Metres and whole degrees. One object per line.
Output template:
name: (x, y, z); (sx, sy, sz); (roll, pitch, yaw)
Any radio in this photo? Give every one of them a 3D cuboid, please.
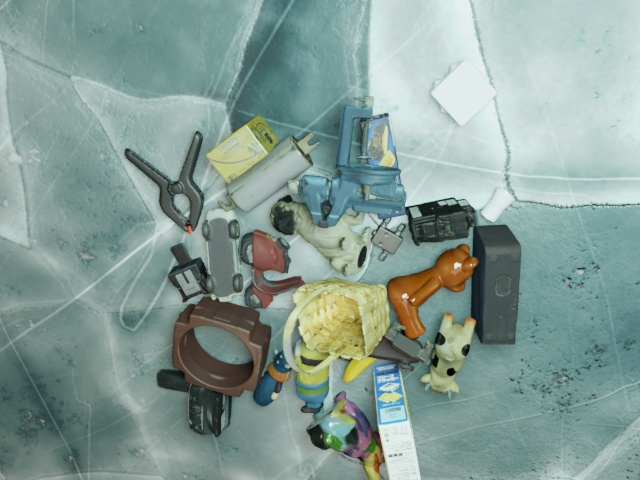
radio: (0.357, 0.093, 1.100); (0.073, 0.131, 0.229); (-3, 108, 5)

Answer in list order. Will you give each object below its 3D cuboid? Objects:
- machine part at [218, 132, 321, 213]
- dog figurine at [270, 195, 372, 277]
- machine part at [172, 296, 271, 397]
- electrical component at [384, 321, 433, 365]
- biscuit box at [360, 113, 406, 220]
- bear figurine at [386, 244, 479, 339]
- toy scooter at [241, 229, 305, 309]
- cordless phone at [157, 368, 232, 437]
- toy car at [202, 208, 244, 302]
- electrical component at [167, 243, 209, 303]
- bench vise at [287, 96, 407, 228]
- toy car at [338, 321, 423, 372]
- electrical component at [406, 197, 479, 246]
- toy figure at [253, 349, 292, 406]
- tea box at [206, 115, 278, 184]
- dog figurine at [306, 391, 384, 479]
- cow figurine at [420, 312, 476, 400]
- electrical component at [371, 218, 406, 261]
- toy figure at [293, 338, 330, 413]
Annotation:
machine part: (-0.101, -0.131, 1.078); (0.243, 0.079, 0.079); (-36, 103, 12)
dog figurine: (-0.001, -0.007, 1.120); (0.191, 0.121, 0.172); (15, 137, 27)
machine part: (-0.215, 0.233, 1.181); (0.201, 0.087, 0.201); (15, 118, 5)
electrical component: (0.179, 0.207, 1.075); (0.102, 0.078, 0.045); (30, 79, 19)
biscuit box: (0.127, -0.145, 1.069); (0.059, 0.063, 0.202); (-11, 107, 8)
bear figurine: (0.243, 0.098, 1.119); (0.196, 0.120, 0.131); (-24, 109, 5)
toy scooter: (-0.097, 0.064, 1.144); (0.135, 0.075, 0.183); (0, 112, 4)
cordless phone: (-0.303, 0.378, 1.268); (0.184, 0.089, 0.146); (8, 108, 12)
toy car: (-0.204, 0.033, 1.139); (0.074, 0.056, 0.201); (-2, 98, 4)
electrical component: (-0.288, 0.068, 1.170); (0.075, 0.048, 0.119); (-18, 108, 8)
bench vise: (0.053, -0.142, 0.984); (0.224, 0.129, 0.240); (9, 103, 14)
toy car: (0.122, 0.230, 1.170); (0.202, 0.053, 0.089); (4, 68, 17)
electrical component: (0.243, -0.040, 1.071); (0.134, 0.115, 0.058); (-10, 110, 8)
toy figure: (-0.103, 0.312, 1.234); (0.064, 0.058, 0.154); (36, 110, 11)
tea box: (-0.143, -0.175, 1.016); (0.098, 0.170, 0.068); (-35, 103, 11)
dog figurine: (0.084, 0.462, 1.220); (0.108, 0.191, 0.219); (-44, 86, 8)
cow figurine: (0.276, 0.256, 1.156); (0.086, 0.127, 0.194); (18, 145, 15)
electrical component: (0.139, -0.002, 1.137); (0.063, 0.021, 0.094); (27, 109, -6)
toy figure: (-0.014, 0.301, 1.217); (0.089, 0.082, 0.180); (-7, 104, -6)
